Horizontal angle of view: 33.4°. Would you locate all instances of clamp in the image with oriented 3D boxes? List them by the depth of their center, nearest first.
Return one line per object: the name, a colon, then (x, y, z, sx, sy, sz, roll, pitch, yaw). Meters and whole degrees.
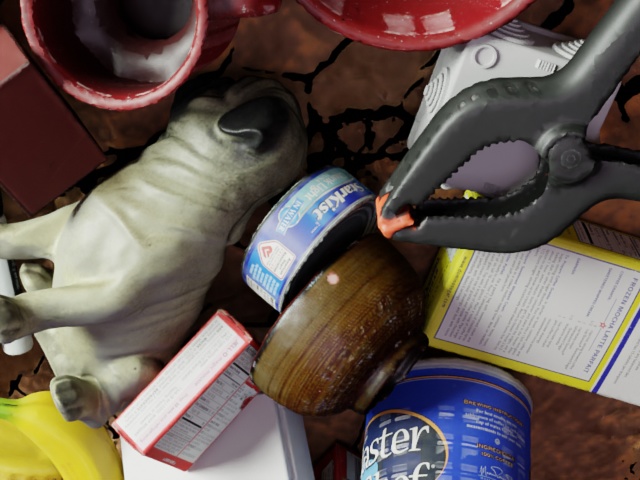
clamp: (0.123, -0.058, 0.530, 0.210, 0.036, 0.164, -16, 115, 9)

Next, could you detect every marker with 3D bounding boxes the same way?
marker: (-0.192, 0.014, 0.643, 0.020, 0.020, 0.121, -2, 117, 2)

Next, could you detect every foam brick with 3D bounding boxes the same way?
foam brick: (-0.153, -0.061, 0.533, 0.051, 0.053, 0.078, -37, 139, -5)

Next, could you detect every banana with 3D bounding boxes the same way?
banana: (-0.153, 0.167, 0.674, 0.069, 0.037, 0.198, -13, 116, -3)

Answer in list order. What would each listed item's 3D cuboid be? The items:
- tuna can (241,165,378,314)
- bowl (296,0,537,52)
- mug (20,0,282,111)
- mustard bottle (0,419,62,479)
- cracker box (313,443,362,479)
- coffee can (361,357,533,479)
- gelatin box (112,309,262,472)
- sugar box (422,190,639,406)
tuna can: (-0.004, 0.001, 0.592, 0.034, 0.086, 0.086, 39, 116, 17)
bowl: (0.047, -0.177, 0.517, 0.162, 0.055, 0.162, 1, 117, 1)
mug: (-0.076, -0.117, 0.526, 0.117, 0.081, 0.093, -2, 107, 14)
mustard bottle: (-0.251, 0.197, 0.717, 0.096, 0.058, 0.192, 22, 117, -23)
cracker box: (0.016, 0.264, 0.736, 0.164, 0.072, 0.214, 32, 114, -14)
coffee can: (0.073, 0.154, 0.623, 0.103, 0.140, 0.103, 5, 143, 4)
gelatin box: (-0.068, 0.087, 0.611, 0.030, 0.073, 0.089, 40, 84, 21)
sugar box: (0.154, 0.038, 0.632, 0.176, 0.048, 0.093, 16, 117, -10)
